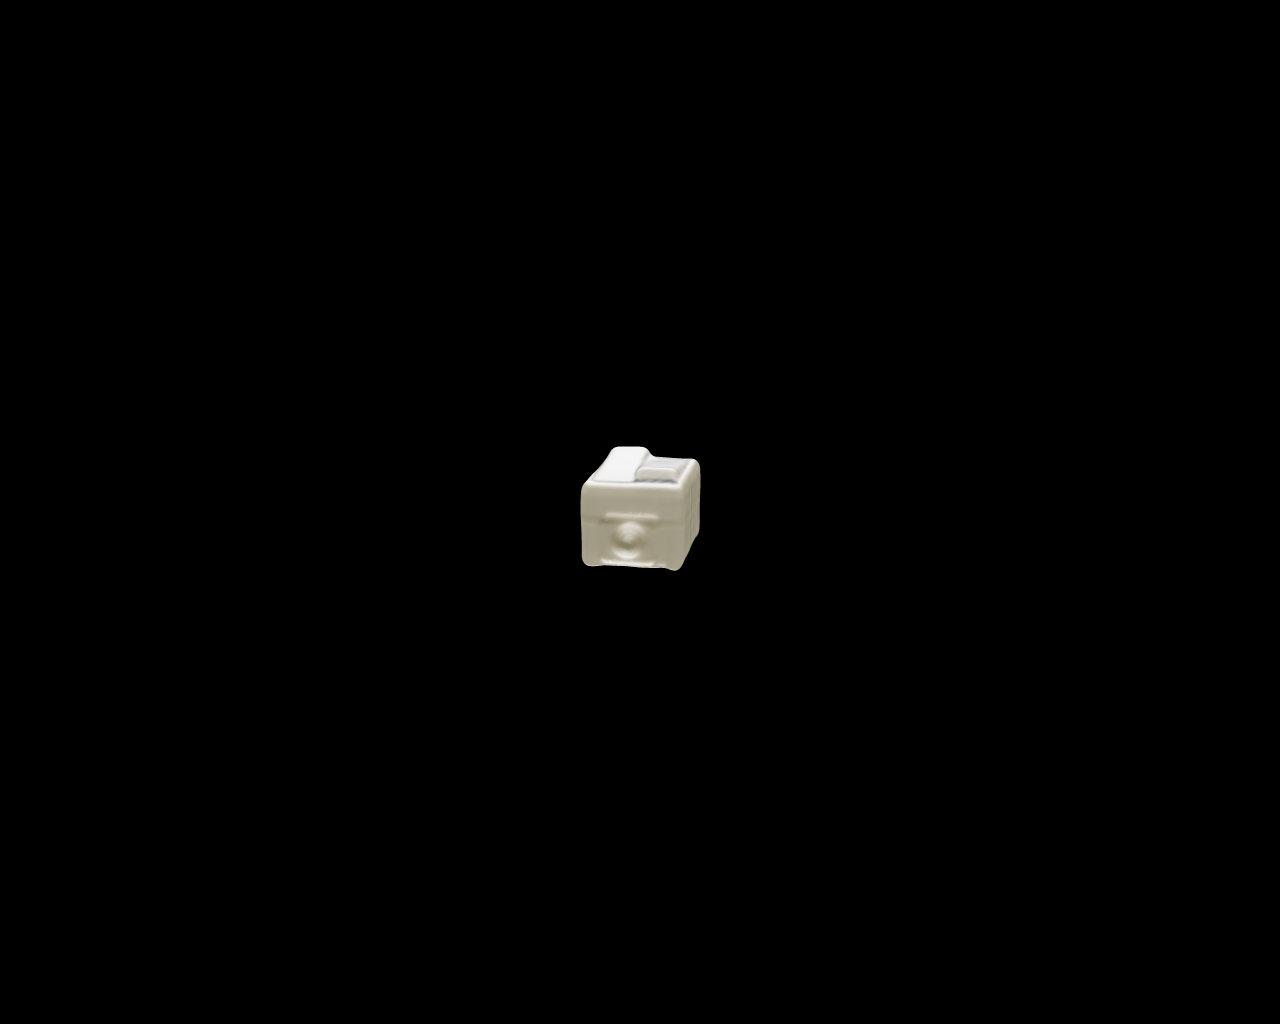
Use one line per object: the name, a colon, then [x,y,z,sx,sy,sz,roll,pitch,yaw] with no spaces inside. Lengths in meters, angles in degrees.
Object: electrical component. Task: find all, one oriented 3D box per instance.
electrical component: [0.001,-0.003,0.650,0.062,0.061,0.096,3,16,11]
